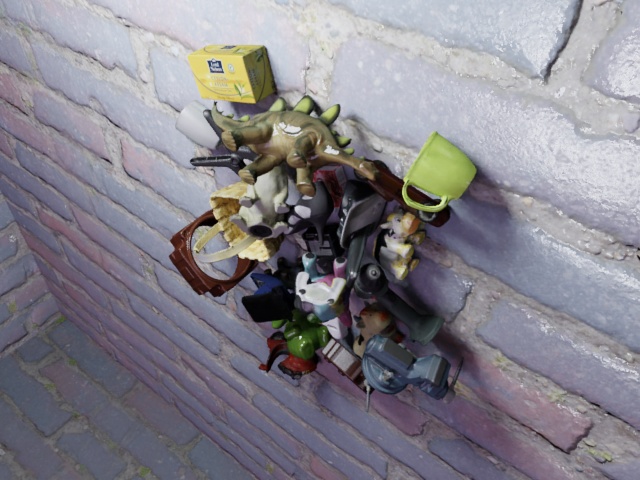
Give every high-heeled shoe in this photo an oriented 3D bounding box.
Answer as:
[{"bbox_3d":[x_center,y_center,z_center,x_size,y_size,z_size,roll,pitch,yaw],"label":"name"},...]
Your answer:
[{"bbox_3d":[-0.042,-0.081,1.150,0.249,0.086,0.145,35,137,55],"label":"high-heeled shoe"}]

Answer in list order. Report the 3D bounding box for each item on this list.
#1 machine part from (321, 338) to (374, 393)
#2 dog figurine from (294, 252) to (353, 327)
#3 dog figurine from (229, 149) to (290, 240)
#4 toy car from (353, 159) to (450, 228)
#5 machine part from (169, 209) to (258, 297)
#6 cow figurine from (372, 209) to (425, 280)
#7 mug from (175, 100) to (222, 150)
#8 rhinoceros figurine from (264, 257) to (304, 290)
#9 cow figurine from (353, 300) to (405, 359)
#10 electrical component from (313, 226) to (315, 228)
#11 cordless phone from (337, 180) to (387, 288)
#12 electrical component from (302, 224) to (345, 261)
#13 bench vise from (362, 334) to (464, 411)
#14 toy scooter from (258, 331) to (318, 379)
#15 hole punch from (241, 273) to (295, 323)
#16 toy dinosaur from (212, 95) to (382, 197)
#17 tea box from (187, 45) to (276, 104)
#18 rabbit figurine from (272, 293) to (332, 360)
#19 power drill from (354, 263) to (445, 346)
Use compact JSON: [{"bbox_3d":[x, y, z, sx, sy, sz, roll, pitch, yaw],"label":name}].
[{"bbox_3d":[0.079,0.332,1.401,0.179,0.056,0.179,40,169,9],"label":"machine part"},{"bbox_3d":[0.018,0.143,1.189,0.109,0.191,0.219,2,136,13],"label":"dog figurine"},{"bbox_3d":[-0.115,-0.114,1.151,0.121,0.190,0.172,16,144,-17],"label":"dog figurine"},{"bbox_3d":[0.142,-0.087,0.963,0.202,0.089,0.053,34,112,16],"label":"toy car"},{"bbox_3d":[-0.276,0.032,1.419,0.087,0.201,0.201,-26,103,50],"label":"machine part"},{"bbox_3d":[0.151,-0.005,1.058,0.098,0.068,0.167,33,143,27],"label":"cow figurine"},{"bbox_3d":[-0.274,-0.253,1.253,0.107,0.081,0.109,36,137,0],"label":"mug"},{"bbox_3d":[-0.058,0.107,1.374,0.191,0.073,0.112,8,127,43],"label":"rhinoceros figurine"},{"bbox_3d":[0.131,0.225,1.286,0.127,0.085,0.194,33,143,10],"label":"cow figurine"},{"bbox_3d":[-0.003,-0.004,1.255,0.063,0.021,0.093,33,142,21],"label":"electrical component"},{"bbox_3d":[0.074,-0.012,1.024,0.089,0.184,0.146,13,139,-1],"label":"cordless phone"},{"bbox_3d":[0.026,0.007,1.190,0.119,0.048,0.074,2,122,29],"label":"electrical component"},{"bbox_3d":[0.177,0.299,1.192,0.223,0.129,0.240,24,145,-10],"label":"bench vise"},{"bbox_3d":[-0.105,0.361,1.610,0.184,0.135,0.075,26,138,25],"label":"toy scooter"},{"bbox_3d":[-0.125,0.144,1.371,0.116,0.092,0.142,-6,132,16],"label":"hole punch"},{"bbox_3d":[-0.078,-0.191,1.003,0.472,0.198,0.104,23,139,31],"label":"toy dinosaur"},{"bbox_3d":[-0.180,-0.336,1.085,0.170,0.068,0.098,15,134,39],"label":"tea box"},{"bbox_3d":[-0.056,0.218,1.467,0.159,0.121,0.170,1,111,57],"label":"rabbit figurine"},{"bbox_3d":[0.153,0.129,1.115,0.207,0.086,0.232,34,171,-2],"label":"power drill"}]
